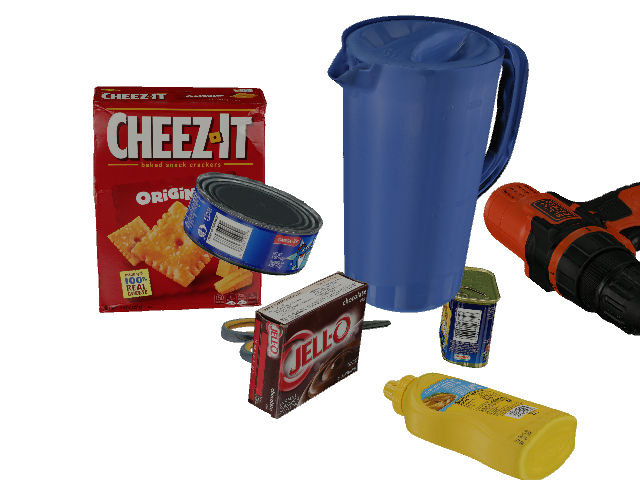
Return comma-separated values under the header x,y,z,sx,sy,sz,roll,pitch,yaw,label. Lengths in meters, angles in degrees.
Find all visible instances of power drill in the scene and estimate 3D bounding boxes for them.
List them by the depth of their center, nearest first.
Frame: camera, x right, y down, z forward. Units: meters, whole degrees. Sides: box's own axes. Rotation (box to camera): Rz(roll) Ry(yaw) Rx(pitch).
x,y,z,sx,sy,sz,roll,pitch,yaw,label
0.231,-0.004,0.734,0.187,0.057,0.185,-11,29,-19,power drill

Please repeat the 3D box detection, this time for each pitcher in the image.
x,y,z,sx,sy,sz,roll,pitch,yaw,label
0.089,-0.065,0.927,0.149,0.243,0.144,10,31,14,pitcher

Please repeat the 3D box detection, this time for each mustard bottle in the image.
x,y,z,sx,sy,sz,roll,pitch,yaw,label
0.138,0.168,1.017,0.192,0.058,0.096,15,22,41,mustard bottle

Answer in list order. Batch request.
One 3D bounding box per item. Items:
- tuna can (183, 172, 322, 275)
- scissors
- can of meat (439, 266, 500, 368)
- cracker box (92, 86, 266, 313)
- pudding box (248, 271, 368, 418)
x,y,z,sx,sy,sz,roll,pitch,yaw,label
-0.044,-0.011,0.687,0.086,0.034,0.086,19,18,-7,tuna can
-0.012,0.112,1.210,0.201,0.016,0.096,2,25,-7,scissors
0.167,0.086,1.211,0.057,0.084,0.102,6,19,1,can of meat
-0.137,-0.039,1.044,0.164,0.214,0.072,-1,21,-10,cracker box
-0.010,0.086,0.900,0.039,0.090,0.113,24,31,30,pudding box
